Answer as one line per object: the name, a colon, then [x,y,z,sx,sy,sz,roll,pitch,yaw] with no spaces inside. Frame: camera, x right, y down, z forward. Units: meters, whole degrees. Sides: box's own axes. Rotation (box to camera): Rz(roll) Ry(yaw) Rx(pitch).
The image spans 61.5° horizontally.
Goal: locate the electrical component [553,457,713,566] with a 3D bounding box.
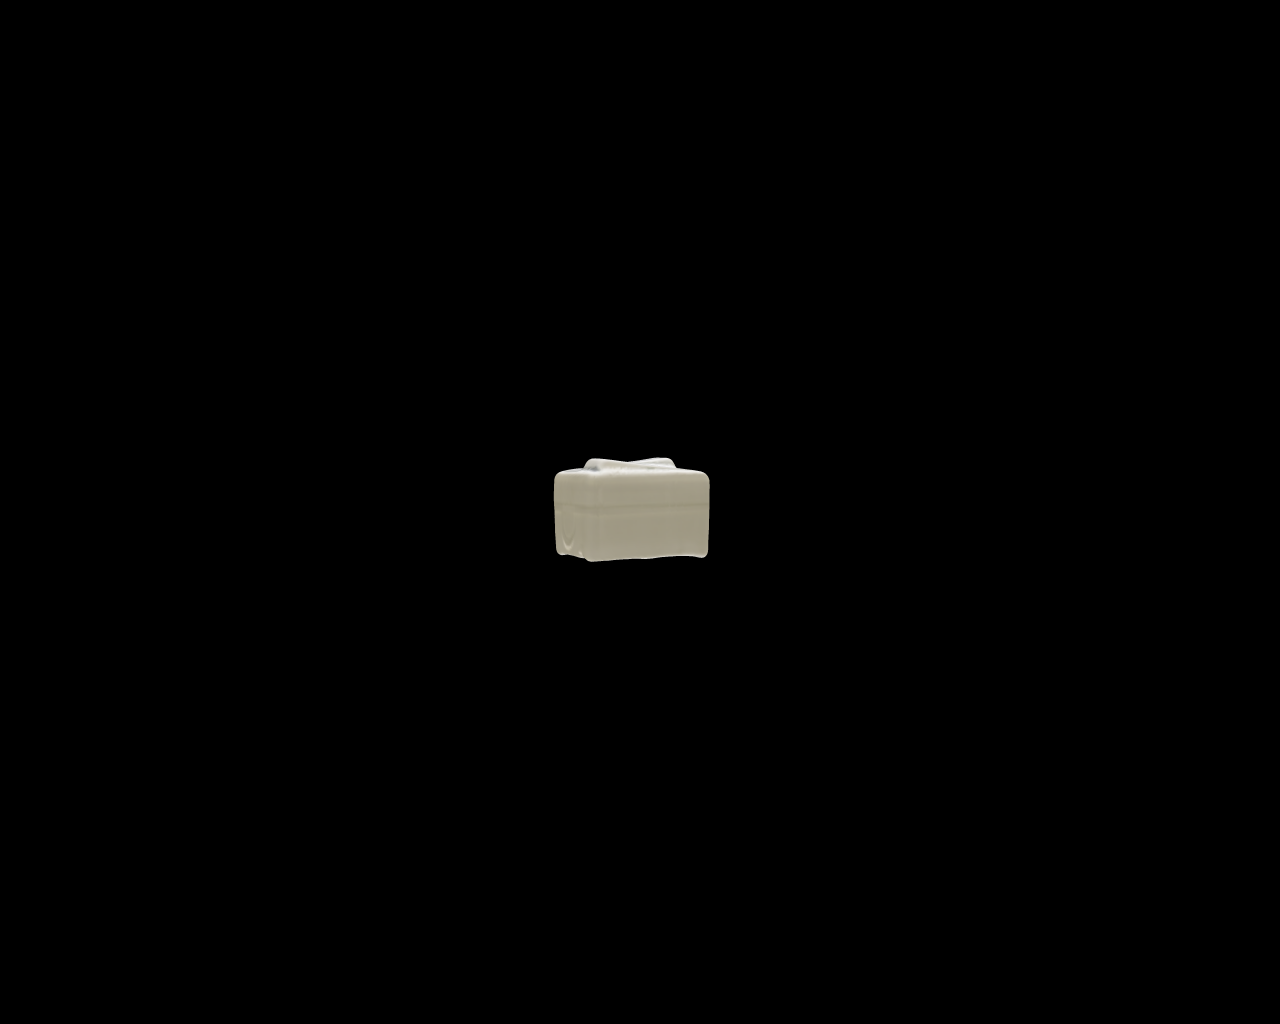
electrical component: [0.001,-0.003,0.650,0.096,0.061,0.061,-2,4,-23]
